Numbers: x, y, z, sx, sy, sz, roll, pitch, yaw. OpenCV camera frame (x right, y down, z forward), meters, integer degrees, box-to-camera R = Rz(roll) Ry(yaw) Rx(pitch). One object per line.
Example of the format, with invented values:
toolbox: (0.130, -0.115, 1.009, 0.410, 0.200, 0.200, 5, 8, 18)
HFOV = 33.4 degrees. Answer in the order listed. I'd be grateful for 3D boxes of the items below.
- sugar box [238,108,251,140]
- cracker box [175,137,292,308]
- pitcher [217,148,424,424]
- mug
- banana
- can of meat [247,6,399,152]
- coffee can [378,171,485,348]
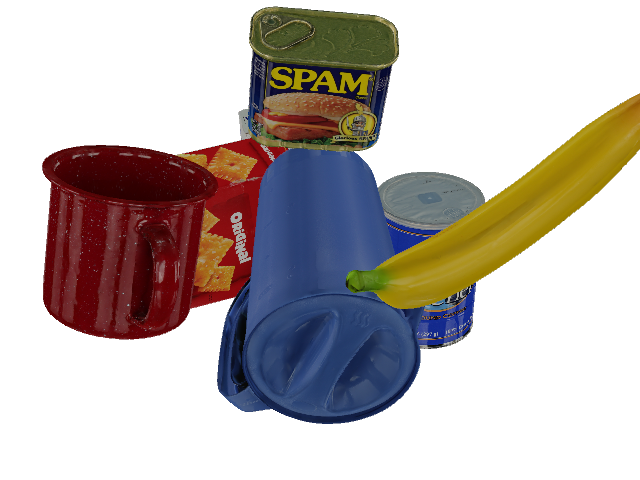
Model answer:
sugar box: (-0.071, -0.066, 1.303, 0.048, 0.176, 0.093, -9, 25, -6)
cracker box: (-0.104, -0.013, 1.070, 0.213, 0.164, 0.072, -14, 48, -16)
pitcher: (-0.006, 0.028, 0.886, 0.149, 0.145, 0.243, 4, 36, -6)
mug: (-0.101, 0.006, 0.570, 0.093, 0.081, 0.117, -3, 24, -31)
banana: (0.106, -0.013, 0.600, 0.198, 0.037, 0.069, -33, -13, -2)
can of meat: (-0.001, -0.111, 0.753, 0.102, 0.057, 0.084, 4, -43, -4)
coffee can: (0.102, 0.018, 1.033, 0.103, 0.140, 0.103, 0, 31, 0)
